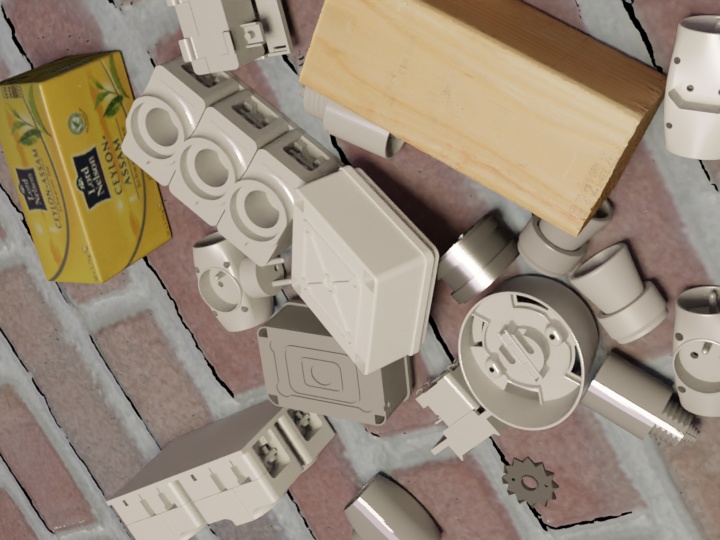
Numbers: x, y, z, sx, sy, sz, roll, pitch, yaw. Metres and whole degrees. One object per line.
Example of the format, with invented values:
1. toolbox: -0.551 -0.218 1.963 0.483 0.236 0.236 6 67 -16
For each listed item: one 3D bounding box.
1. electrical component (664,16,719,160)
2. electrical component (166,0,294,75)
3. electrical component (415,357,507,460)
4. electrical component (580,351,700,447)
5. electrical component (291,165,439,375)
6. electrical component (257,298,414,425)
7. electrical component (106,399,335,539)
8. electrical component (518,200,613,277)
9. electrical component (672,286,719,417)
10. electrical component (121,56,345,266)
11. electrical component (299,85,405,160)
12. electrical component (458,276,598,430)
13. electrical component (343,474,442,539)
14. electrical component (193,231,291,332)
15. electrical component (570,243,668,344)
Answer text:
1. electrical component: 0.225 -0.106 0.638 0.079 0.043 0.077 13 121 24
2. electrical component: -0.103 -0.205 0.764 0.079 0.063 0.121 -2 114 31
3. electrical component: 0.082 0.104 0.836 0.063 0.042 0.081 49 128 4
4. electrical component: 0.202 0.097 0.760 0.081 0.043 0.043 31 126 13
5. electrical component: 0.000 0.000 0.780 0.108 0.056 0.108 49 150 33
6. electrical component: -0.018 0.071 0.865 0.113 0.057 0.078 7 118 27
7. electrical component: -0.121 0.178 0.952 0.186 0.105 0.060 -26 100 37
8. electrical component: 0.138 -0.028 0.730 0.045 0.045 0.055 37 128 8
9. electrical component: 0.250 0.055 0.709 0.079 0.044 0.077 3 117 28
10. electrical component: -0.102 -0.086 0.828 0.150 0.062 0.089 39 128 7
11. electrical component: -0.007 -0.114 0.769 0.081 0.043 0.043 25 125 17
12. electrical component: 0.121 0.056 0.772 0.099 0.064 0.099 14 121 24
13. electrical component: 0.019 0.228 0.936 0.077 0.043 0.079 44 128 3
14. electrical component: -0.090 0.005 0.880 0.079 0.044 0.077 -9 110 33
15. electrical component: 0.177 0.016 0.731 0.045 0.045 0.055 -33 96 38
